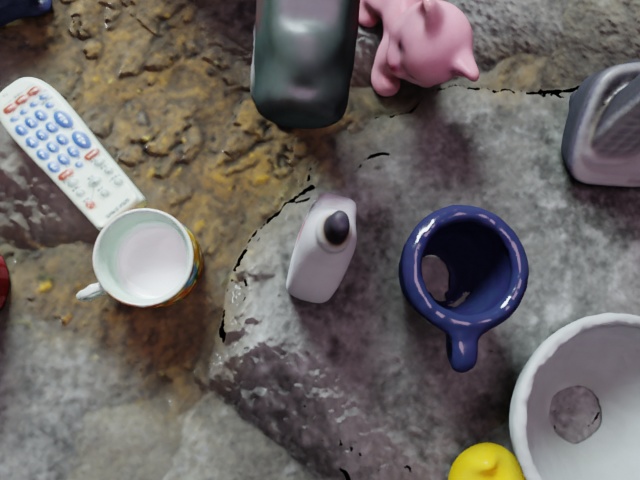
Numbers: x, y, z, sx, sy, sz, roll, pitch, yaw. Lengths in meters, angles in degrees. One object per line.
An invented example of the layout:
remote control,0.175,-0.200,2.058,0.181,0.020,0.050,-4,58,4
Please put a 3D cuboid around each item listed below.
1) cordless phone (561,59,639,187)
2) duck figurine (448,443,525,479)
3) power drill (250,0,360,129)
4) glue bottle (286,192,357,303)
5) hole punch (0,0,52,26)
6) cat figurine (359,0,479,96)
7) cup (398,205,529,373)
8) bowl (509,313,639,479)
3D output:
cordless phone,0.287,-0.105,0.437,0.147,0.185,0.094,-2,82,-6
duck figurine,0.144,0.207,0.424,0.077,0.086,0.104,-24,85,-9
power drill,-0.011,-0.178,0.402,0.075,0.208,0.230,3,81,-6
glue bottle,0.004,0.001,0.395,0.037,0.173,0.078,13,80,-4
hole punch,-0.277,-0.227,0.439,0.101,0.091,0.108,-24,85,-9
cat figurine,0.078,-0.172,0.457,0.067,0.117,0.128,-13,83,-8
cup,0.098,0.039,0.440,0.092,0.095,0.118,2,81,-6
bowl,0.217,0.141,0.448,0.167,0.074,0.167,1,81,-6
